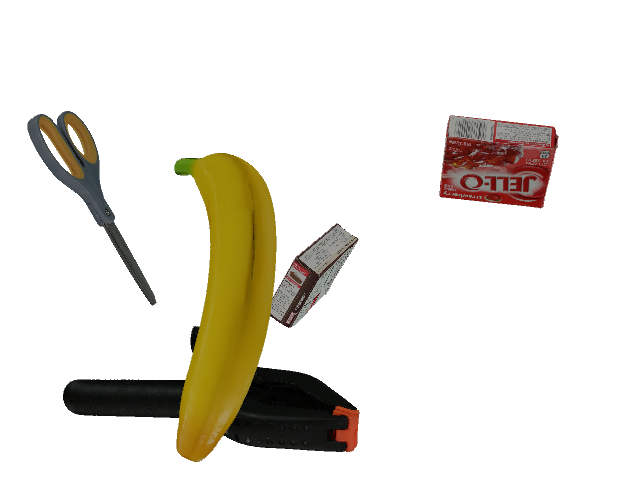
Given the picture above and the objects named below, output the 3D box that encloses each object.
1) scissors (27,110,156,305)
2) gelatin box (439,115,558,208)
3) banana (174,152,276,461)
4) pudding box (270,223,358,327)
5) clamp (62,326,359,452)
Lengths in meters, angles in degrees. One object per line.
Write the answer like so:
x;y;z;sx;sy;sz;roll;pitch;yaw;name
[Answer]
-0.203;-0.040;0.997;0.016;0.201;0.096;-24;27;19;scissors
0.146;-0.064;0.883;0.089;0.030;0.073;7;-39;7;gelatin box
-0.052;0.021;0.593;0.037;0.198;0.070;20;-40;-30;banana
-0.009;0.040;1.239;0.039;0.090;0.113;34;33;8;pudding box
-0.061;0.112;0.802;0.210;0.036;0.164;9;18;22;clamp
